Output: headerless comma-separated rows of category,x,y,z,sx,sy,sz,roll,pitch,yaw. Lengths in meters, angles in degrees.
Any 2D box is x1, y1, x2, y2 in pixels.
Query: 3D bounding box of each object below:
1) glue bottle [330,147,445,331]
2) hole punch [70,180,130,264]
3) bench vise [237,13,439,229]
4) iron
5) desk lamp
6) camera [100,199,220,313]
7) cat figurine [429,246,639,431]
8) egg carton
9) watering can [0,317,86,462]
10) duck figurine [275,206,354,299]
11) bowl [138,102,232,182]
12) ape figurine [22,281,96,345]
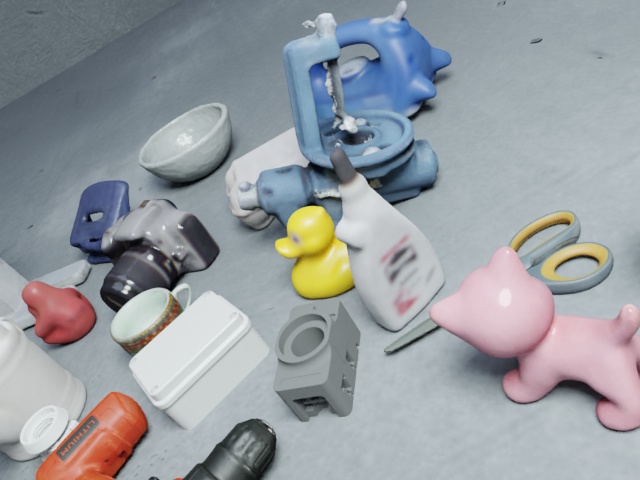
glue bottle,0.047,-0.004,0.472,0.078,0.174,0.037,-45,37,-19
hole punch,-0.319,-0.027,0.855,0.108,0.091,0.101,-7,41,32
bench vise,0.001,-0.098,0.584,0.207,0.220,0.121,-36,35,-6
iron,0.040,-0.235,0.795,0.257,0.142,0.119,-4,43,34
desk lamp,-0.476,0.028,0.797,0.203,0.214,0.118,-22,35,13
camera,-0.224,0.023,0.711,0.142,0.101,0.137,-3,44,35
cat figurine,0.144,0.055,0.373,0.127,0.118,0.067,3,47,40
egg carton,-0.051,-0.082,0.738,0.150,0.070,0.107,-30,34,2
watering can,-0.337,0.134,0.574,0.101,0.195,0.172,-42,36,-14
duck figurine,0.005,0.002,0.574,0.104,0.086,0.077,-25,35,10
bowl,-0.205,-0.146,0.932,0.167,0.075,0.167,-20,36,16
ape figurine,-0.337,0.086,0.726,0.075,0.092,0.078,2,47,39
